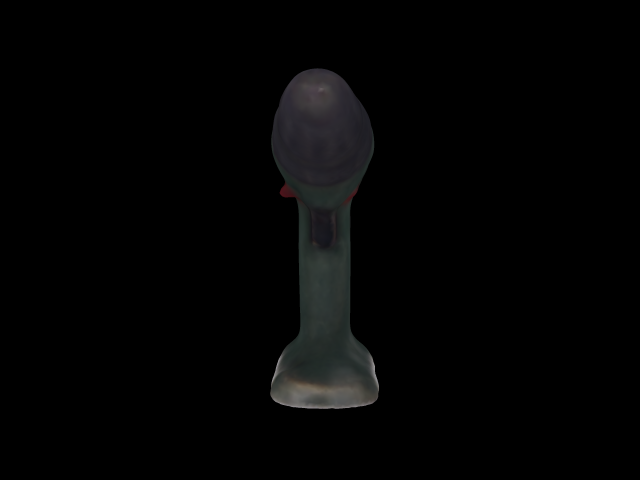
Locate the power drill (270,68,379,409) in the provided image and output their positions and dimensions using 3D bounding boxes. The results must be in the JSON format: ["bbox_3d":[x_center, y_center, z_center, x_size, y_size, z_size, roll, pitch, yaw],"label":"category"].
[{"bbox_3d":[0.004,0.001,0.400,0.075,0.208,0.229,0,9,0],"label":"power drill"}]
